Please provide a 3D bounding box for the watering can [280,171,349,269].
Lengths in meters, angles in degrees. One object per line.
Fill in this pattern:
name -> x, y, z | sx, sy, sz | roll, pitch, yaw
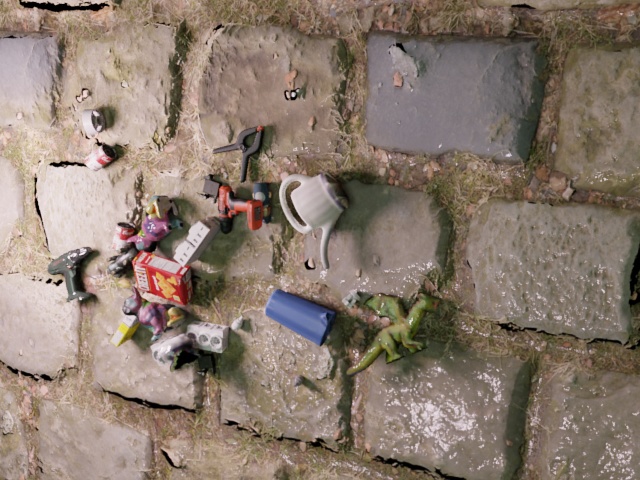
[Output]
watering can -> 0.005, -0.089, 1.776 | 0.222, 0.105, 0.348 | -33, 89, 18

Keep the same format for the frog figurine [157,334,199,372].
frog figurine -> -0.556, 0.409, 1.953 | 0.161, 0.139, 0.120 | 28, 150, 40

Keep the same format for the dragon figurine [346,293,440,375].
dragon figurine -> 0.235, 0.305, 1.804 | 0.408, 0.121, 0.245 | -23, 76, 16
